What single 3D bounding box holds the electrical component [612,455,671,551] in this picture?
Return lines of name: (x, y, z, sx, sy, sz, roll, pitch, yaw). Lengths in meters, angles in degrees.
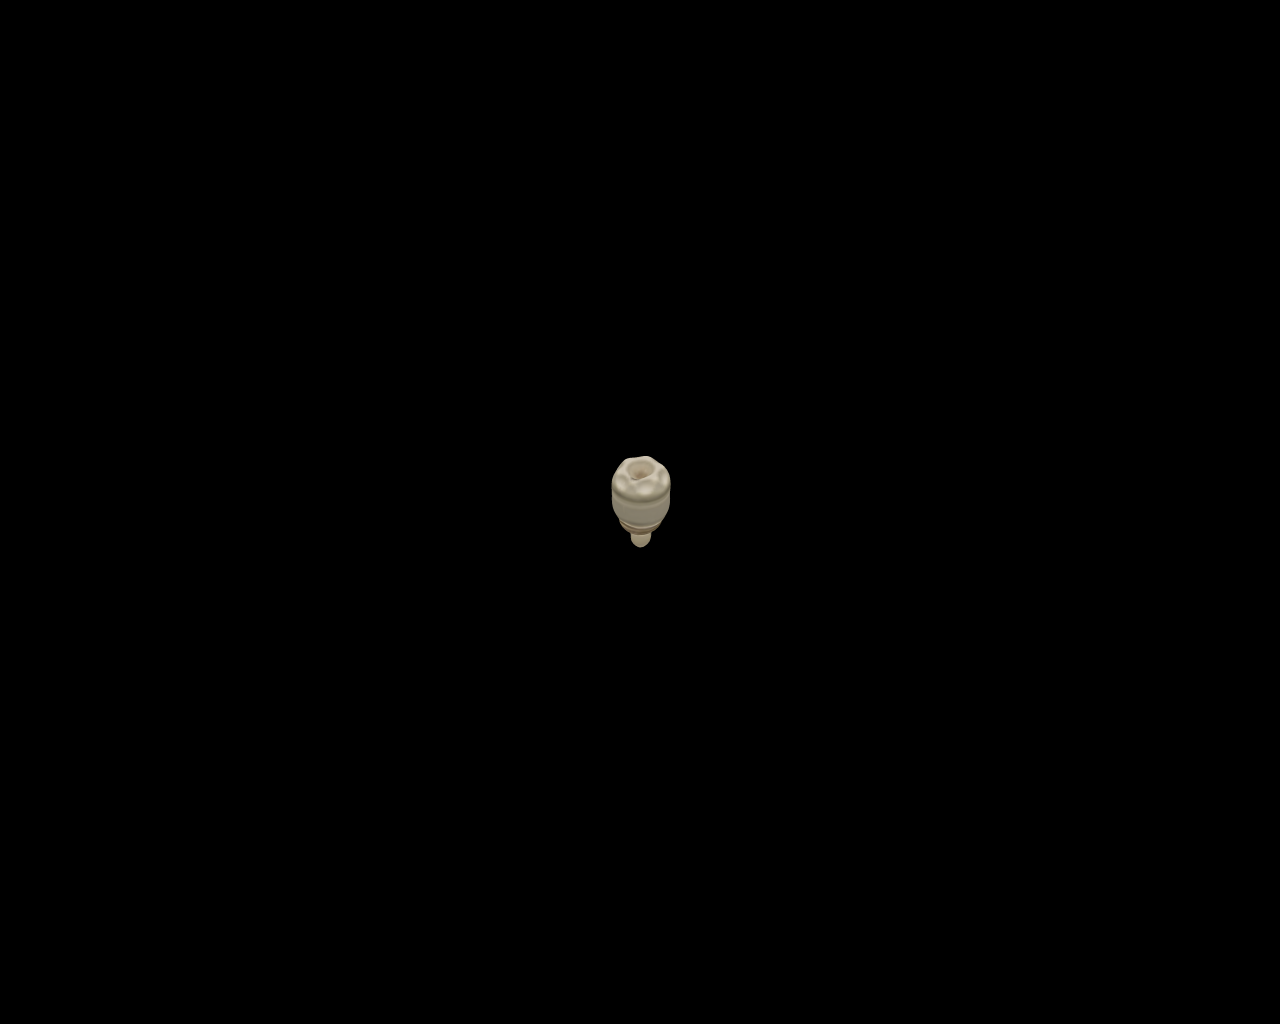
electrical component: (0.001, -0.003, 0.650, 0.035, 0.061, 0.035, 0, 39, 0)
